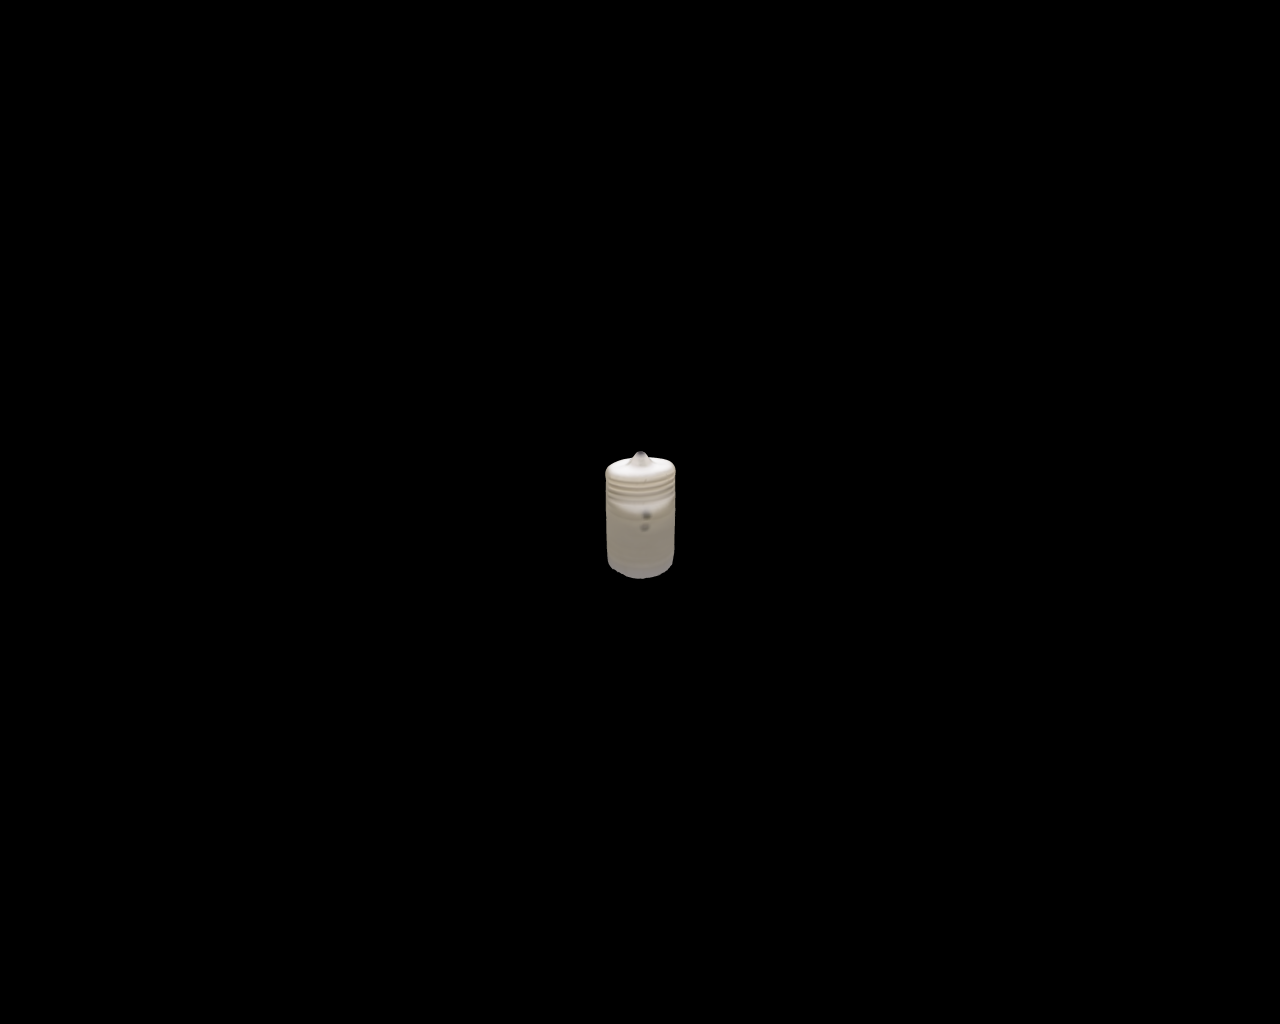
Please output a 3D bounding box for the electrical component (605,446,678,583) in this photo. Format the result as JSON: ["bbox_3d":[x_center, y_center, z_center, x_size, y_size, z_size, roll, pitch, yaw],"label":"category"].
[{"bbox_3d":[0.001,-0.003,0.650,0.043,0.080,0.043,0,32,0],"label":"electrical component"}]
